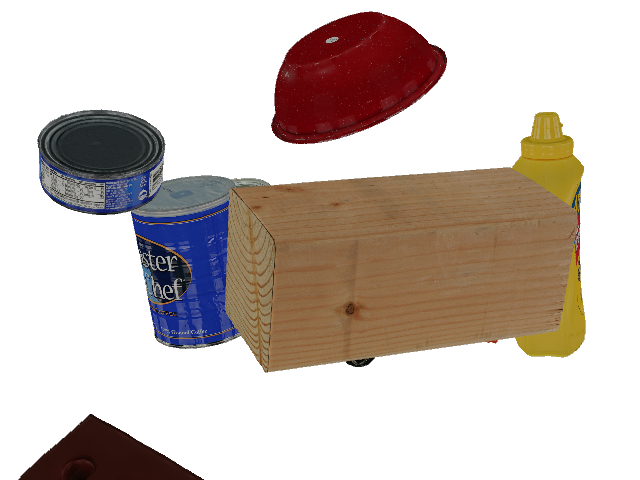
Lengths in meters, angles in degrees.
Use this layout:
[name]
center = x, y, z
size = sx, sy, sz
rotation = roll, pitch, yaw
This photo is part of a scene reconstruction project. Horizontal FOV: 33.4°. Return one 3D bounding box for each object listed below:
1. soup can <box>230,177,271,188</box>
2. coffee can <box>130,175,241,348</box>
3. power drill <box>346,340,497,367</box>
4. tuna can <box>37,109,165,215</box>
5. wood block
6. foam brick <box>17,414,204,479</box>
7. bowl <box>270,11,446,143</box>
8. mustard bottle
[soup can]
center = -0.090, -0.016, 1.261
size = 0.068, 0.102, 0.068
rotation = 1, 25, -1
[coffee can]
center = -0.122, 0.019, 1.030
size = 0.103, 0.140, 0.103
rotation = -7, 20, 2
[power drill]
center = 0.106, 0.083, 1.218
size = 0.187, 0.057, 0.184
rotation = -1, 27, -2
[tuna can]
center = -0.151, -0.054, 0.737
size = 0.086, 0.034, 0.086
rotation = 6, 36, -5
[wood block]
center = 0.051, 0.014, 0.693
size = 0.205, 0.091, 0.090
rotation = -5, 25, -21
[foam brick]
center = -0.082, 0.121, 0.444
size = 0.078, 0.051, 0.052
rotation = 22, 45, 27
[bowl]
center = 0.022, -0.147, 0.903
size = 0.162, 0.055, 0.162
rotation = -21, 28, 11
[mustard bottle]
center = 0.185, -0.009, 0.869
size = 0.058, 0.191, 0.096
rotation = 0, 17, 16
